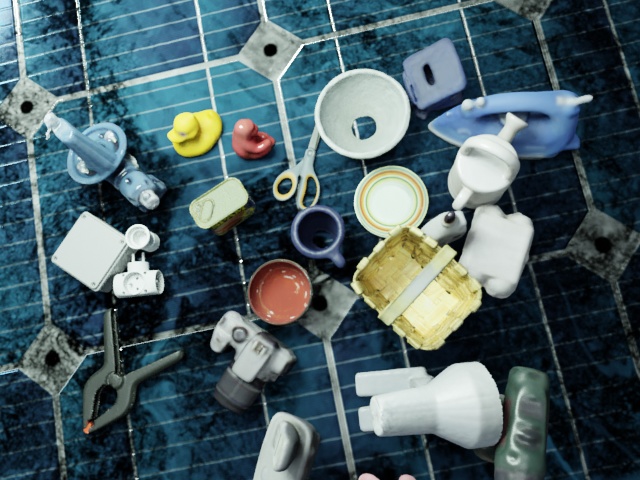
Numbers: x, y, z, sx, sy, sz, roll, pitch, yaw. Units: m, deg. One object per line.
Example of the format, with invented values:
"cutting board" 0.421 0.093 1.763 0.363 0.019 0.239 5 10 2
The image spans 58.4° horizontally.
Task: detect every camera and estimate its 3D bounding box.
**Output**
"camera" -0.132 0.210 0.959 0.143 0.101 0.137 33 85 10

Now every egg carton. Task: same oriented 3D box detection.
"egg carton" 0.296 0.019 0.967 0.107 0.069 0.150 18 82 9

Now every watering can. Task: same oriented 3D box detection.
"watering can" 0.271 -0.127 0.933 0.100 0.194 0.173 13 81 8

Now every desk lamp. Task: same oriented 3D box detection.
"desk lamp" 0.154 0.252 0.866 0.203 0.213 0.118 -7 79 5

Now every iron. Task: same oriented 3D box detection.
"iron" 0.319 -0.213 0.970 0.258 0.141 0.119 1 80 6

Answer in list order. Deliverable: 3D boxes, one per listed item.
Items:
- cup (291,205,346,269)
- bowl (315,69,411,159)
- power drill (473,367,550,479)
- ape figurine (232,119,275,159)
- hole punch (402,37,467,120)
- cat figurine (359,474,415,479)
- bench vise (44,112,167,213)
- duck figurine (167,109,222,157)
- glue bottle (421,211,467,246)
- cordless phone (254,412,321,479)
"cup" 0.009 0.004 0.985 0.091 0.095 0.117 -37 78 -2
"bowl" 0.077 -0.216 1.028 0.167 0.075 0.167 -1 80 6
"power drill" 0.283 0.303 0.847 0.075 0.208 0.230 10 81 8
"ape figurine" -0.129 -0.189 1.035 0.076 0.092 0.078 -27 78 0
"hole punch" 0.202 -0.287 1.021 0.101 0.091 0.108 -17 78 2
"cat figurine" 0.092 0.411 0.892 0.127 0.118 0.067 -3 79 5
"bench vise" -0.360 -0.143 0.984 0.207 0.220 0.121 22 83 9
"duck figurine" -0.234 -0.207 1.051 0.104 0.086 0.077 -38 78 -2
"glue bottle" 0.205 -0.023 0.931 0.078 0.173 0.037 -20 78 2
"cordless phone" -0.063 0.351 0.884 0.094 0.185 0.148 13 81 8
